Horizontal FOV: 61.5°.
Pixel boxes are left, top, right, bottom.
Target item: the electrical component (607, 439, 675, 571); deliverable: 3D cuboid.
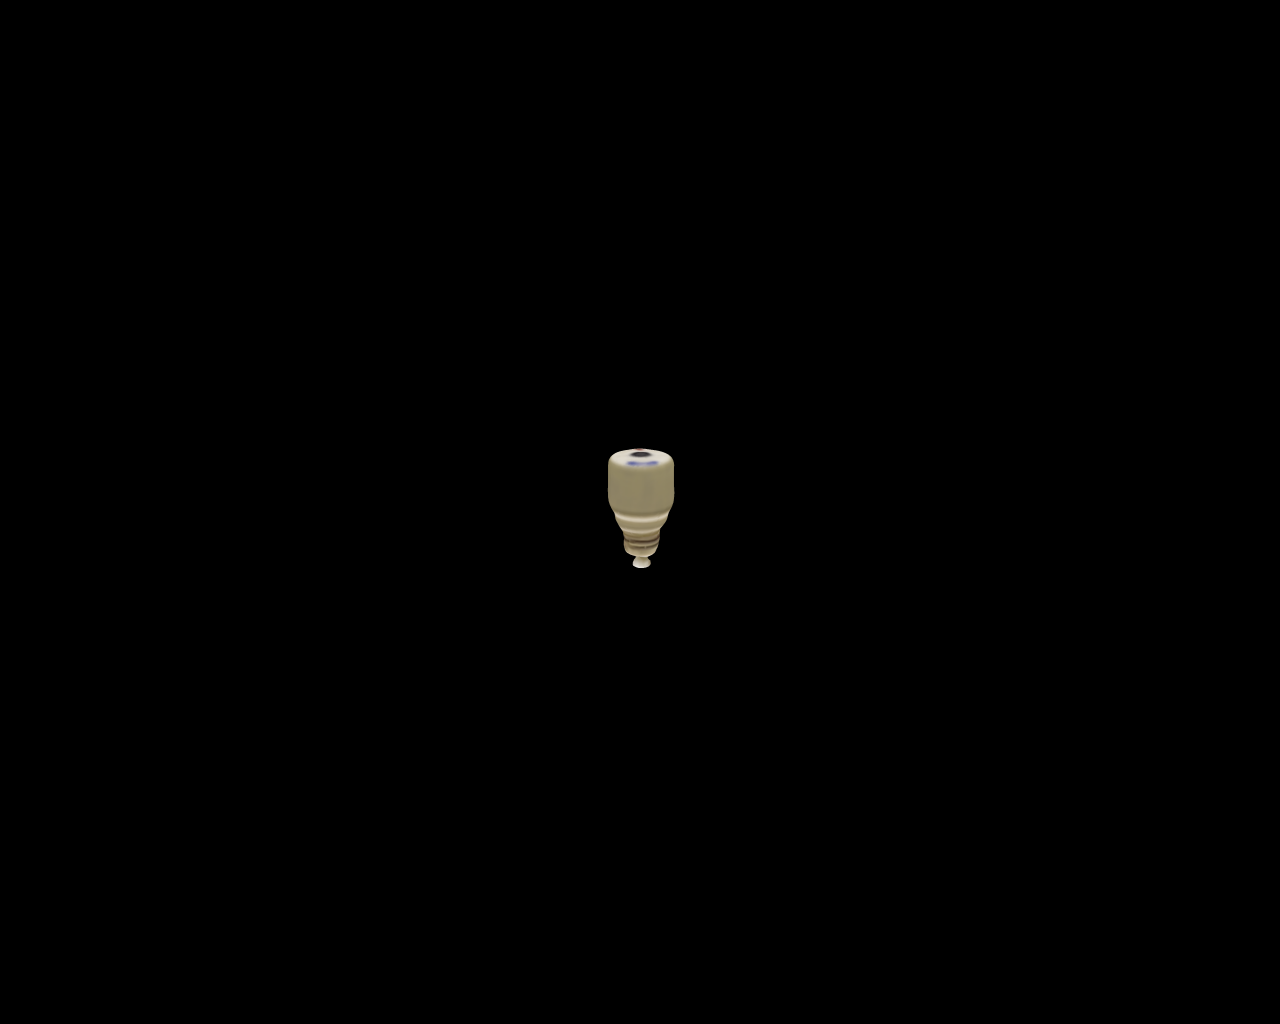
[{"bbox_3d":[0.001,-0.003,0.650,0.040,0.078,0.040,0,19,0],"label":"electrical component"}]
